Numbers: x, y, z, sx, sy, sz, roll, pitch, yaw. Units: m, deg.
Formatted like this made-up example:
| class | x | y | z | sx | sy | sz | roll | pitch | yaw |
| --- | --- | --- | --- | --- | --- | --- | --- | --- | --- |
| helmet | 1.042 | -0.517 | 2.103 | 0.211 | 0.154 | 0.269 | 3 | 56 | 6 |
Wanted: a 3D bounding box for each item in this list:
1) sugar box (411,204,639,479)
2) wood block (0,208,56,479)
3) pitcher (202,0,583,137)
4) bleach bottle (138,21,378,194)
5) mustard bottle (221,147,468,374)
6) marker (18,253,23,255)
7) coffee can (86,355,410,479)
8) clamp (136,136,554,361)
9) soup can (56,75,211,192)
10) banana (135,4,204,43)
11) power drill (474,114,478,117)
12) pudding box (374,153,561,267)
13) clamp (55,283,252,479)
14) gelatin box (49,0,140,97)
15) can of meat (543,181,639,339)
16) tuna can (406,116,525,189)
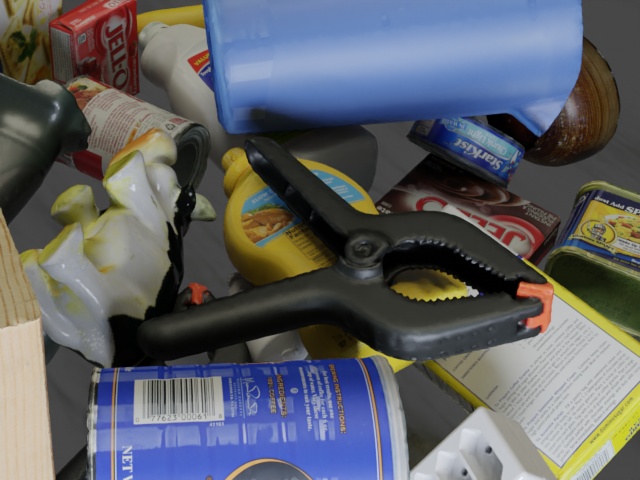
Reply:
| class | x | y | z | sx | sy | sz | roll | pitch | yaw |
| --- | --- | --- | --- | --- | --- | --- | --- | --- | --- |
| sugar box | 0.113 | 0.063 | 0.647 | 0.093 | 0.048 | 0.176 | -44 | 55 | -8 |
| wood block | -0.170 | 0.090 | 0.468 | 0.090 | 0.206 | 0.090 | -13 | 44 | -23 |
| pitcher | 0.044 | -0.150 | 0.729 | 0.242 | 0.145 | 0.149 | -8 | 42 | -5 |
| bleach bottle | -0.071 | -0.105 | 0.830 | 0.102 | 0.068 | 0.251 | -24 | 47 | -32 |
| mustard bottle | -0.004 | 0.001 | 0.658 | 0.096 | 0.058 | 0.192 | -26 | 52 | -24 |
| marker | -0.241 | 0.032 | 0.670 | 0.120 | 0.020 | 0.020 | -21 | 48 | -31 |
| coffee can | -0.036 | 0.109 | 0.509 | 0.140 | 0.103 | 0.103 | -1 | 41 | -8 |
| clamp | 0.022 | 0.009 | 0.583 | 0.210 | 0.036 | 0.164 | 6 | 49 | 12 |
| soup can | -0.138 | -0.070 | 0.771 | 0.102 | 0.068 | 0.068 | 24 | 42 | 17 |
| banana | -0.086 | -0.204 | 0.967 | 0.197 | 0.037 | 0.070 | -27 | 37 | -36 |
| power drill | 0.096 | -0.181 | 0.949 | 0.188 | 0.057 | 0.184 | 29 | 44 | 24 |
| pudding box | 0.100 | -0.006 | 0.757 | 0.114 | 0.039 | 0.089 | 27 | 44 | 22 |
| clamp | -0.071 | 0.098 | 0.607 | 0.120 | 0.039 | 0.171 | 17 | 47 | 0 |
| gelatin box | -0.174 | -0.142 | 0.833 | 0.030 | 0.089 | 0.073 | 24 | 42 | 21 |
| can of meat | 0.212 | 0.015 | 0.738 | 0.102 | 0.057 | 0.083 | 22 | 44 | 17 |
| tuna can | 0.110 | -0.073 | 0.805 | 0.086 | 0.034 | 0.086 | 28 | 4 | -2 |
